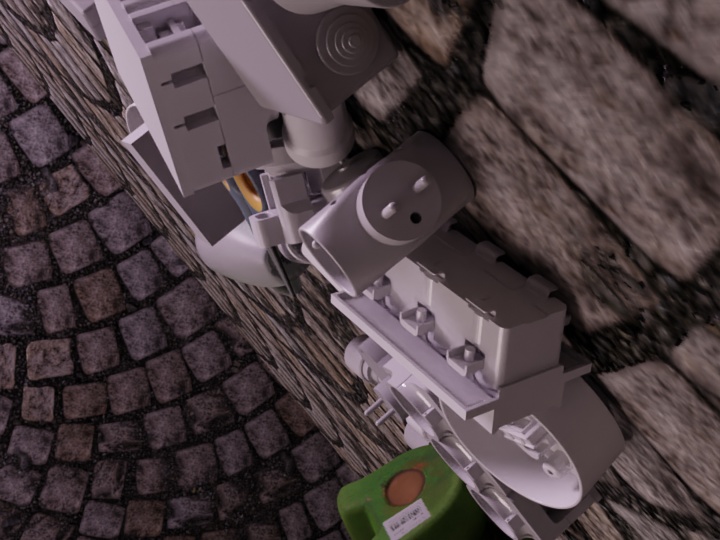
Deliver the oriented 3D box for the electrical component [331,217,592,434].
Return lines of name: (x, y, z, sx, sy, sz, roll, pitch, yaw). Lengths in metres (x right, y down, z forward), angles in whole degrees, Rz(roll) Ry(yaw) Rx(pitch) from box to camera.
electrical component: (0.050, 0.021, 0.555, 0.121, 0.079, 0.063, 39, 136, 47)

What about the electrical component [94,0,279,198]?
electrical component: (-0.102, -0.125, 0.606, 0.150, 0.062, 0.089, -124, 17, -45)

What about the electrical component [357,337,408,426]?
electrical component: (0.036, 0.100, 0.893, 0.138, 0.074, 0.052, 36, 163, 53)

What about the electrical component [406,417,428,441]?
electrical component: (0.073, 0.138, 0.968, 0.040, 0.040, 0.078, 56, 168, -30)

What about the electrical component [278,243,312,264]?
electrical component: (-0.042, -0.027, 0.847, 0.045, 0.045, 0.055, 51, 171, -8)

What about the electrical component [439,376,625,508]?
electrical component: (0.097, 0.085, 0.605, 0.099, 0.064, 0.099, 47, 170, 11)

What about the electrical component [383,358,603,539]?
electrical component: (0.089, 0.117, 0.763, 0.150, 0.062, 0.089, 53, 169, -15)

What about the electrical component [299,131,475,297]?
electrical component: (0.016, -0.029, 0.504, 0.043, 0.077, 0.079, 50, 169, -1)

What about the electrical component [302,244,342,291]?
electrical component: (0.000, 0.000, 0.772, 0.081, 0.043, 0.043, 45, 169, 24)

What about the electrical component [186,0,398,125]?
electrical component: (-0.037, -0.118, 0.485, 0.099, 0.048, 0.100, 54, 169, -25)

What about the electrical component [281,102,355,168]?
electrical component: (-0.025, -0.084, 0.588, 0.040, 0.040, 0.046, 45, 164, 26)

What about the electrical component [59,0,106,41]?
electrical component: (-0.213, -0.218, 0.879, 0.065, 0.047, 0.076, 46, 169, 22)

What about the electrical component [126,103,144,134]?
electrical component: (-0.167, -0.121, 0.988, 0.099, 0.064, 0.099, 48, 170, 12)

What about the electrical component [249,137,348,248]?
electrical component: (-0.032, -0.052, 0.649, 0.058, 0.078, 0.057, -146, 40, -71)

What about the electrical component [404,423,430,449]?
electrical component: (0.082, 0.174, 1.051, 0.043, 0.043, 0.081, 56, 168, -32)

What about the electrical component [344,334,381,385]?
electrical component: (0.016, 0.092, 1.043, 0.078, 0.040, 0.040, 35, 162, 55)

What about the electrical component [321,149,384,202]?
electrical component: (0.012, -0.033, 0.614, 0.078, 0.040, 0.040, 53, 169, -20)

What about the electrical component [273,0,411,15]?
electrical component: (-0.005, -0.114, 0.391, 0.065, 0.044, 0.044, 25, 154, 55)
